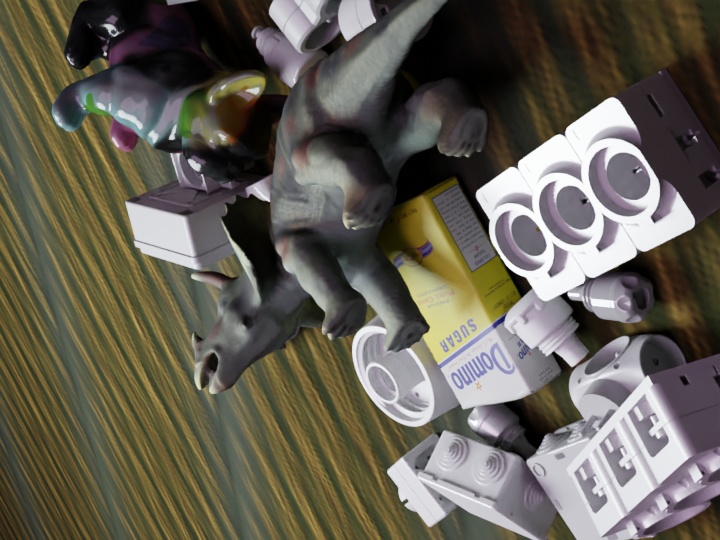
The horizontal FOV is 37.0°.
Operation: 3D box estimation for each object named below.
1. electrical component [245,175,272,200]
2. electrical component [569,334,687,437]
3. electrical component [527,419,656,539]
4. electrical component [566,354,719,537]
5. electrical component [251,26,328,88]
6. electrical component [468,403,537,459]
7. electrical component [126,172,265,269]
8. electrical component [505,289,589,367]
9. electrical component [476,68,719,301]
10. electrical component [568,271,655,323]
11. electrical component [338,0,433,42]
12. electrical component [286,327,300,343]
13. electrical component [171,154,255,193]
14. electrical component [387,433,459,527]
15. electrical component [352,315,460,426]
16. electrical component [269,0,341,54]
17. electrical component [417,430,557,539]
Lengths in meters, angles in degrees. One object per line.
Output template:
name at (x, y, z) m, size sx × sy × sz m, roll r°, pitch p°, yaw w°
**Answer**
electrical component at (-0.080, -0.043, 0.973) m, size 0.043 × 0.079 × 0.077 m, roll -18°, pitch 102°, yaw 51°
electrical component at (0.178, 0.087, 0.749) m, size 0.044 × 0.079 × 0.077 m, roll 48°, pitch 146°, yaw -4°
electrical component at (0.186, 0.160, 0.820) m, size 0.099 × 0.048 × 0.100 m, roll 57°, pitch 145°, yaw 4°
electrical component at (0.208, 0.116, 0.694) m, size 0.150 × 0.089 × 0.061 m, roll 107°, pitch 144°, yaw -57°
electrical component at (-0.059, -0.177, 0.884) m, size 0.078 × 0.040 × 0.040 m, roll 40°, pitch 141°, yaw 25°
electrical component at (0.122, 0.135, 0.895) m, size 0.061 × 0.035 × 0.035 m, roll 40°, pitch 141°, yaw 23°
electrical component at (-0.149, -0.053, 1.029) m, size 0.109 × 0.109 × 0.056 m, roll 15°, pitch 123°, yaw 46°
electrical component at (0.141, 0.043, 0.794) m, size 0.062 × 0.048 × 0.048 m, roll 47°, pitch 144°, yaw 7°
electrical component at (0.153, -0.049, 0.695) m, size 0.089 × 0.062 × 0.150 m, roll 58°, pitch 146°, yaw 2°
electrical component at (0.171, 0.017, 0.745) m, size 0.061 × 0.035 × 0.035 m, roll 5°, pitch 119°, yaw 52°
electrical component at (0.017, -0.184, 0.772) m, size 0.047 × 0.055 × 0.055 m, roll -9°, pitch 108°, yaw 57°
electrical component at (-0.106, 0.047, 1.107) m, size 0.079 × 0.043 × 0.077 m, roll 59°, pitch 146°, yaw 2°
electrical component at (-0.137, -0.106, 1.014) m, size 0.081 × 0.064 × 0.042 m, roll 15°, pitch 126°, yaw 45°
electrical component at (0.061, 0.203, 1.011) m, size 0.065 × 0.047 × 0.076 m, roll 51°, pitch 144°, yaw 11°
electrical component at (0.040, 0.085, 0.937) m, size 0.108 × 0.060 × 0.108 m, roll 31°, pitch 137°, yaw 35°
electrical component at (-0.032, -0.231, 0.799) m, size 0.073 × 0.052 × 0.138 m, roll 53°, pitch 145°, yaw 9°
electrical component at (0.112, 0.179, 0.897) m, size 0.100 × 0.048 × 0.100 m, roll 13°, pitch 160°, yaw 47°
